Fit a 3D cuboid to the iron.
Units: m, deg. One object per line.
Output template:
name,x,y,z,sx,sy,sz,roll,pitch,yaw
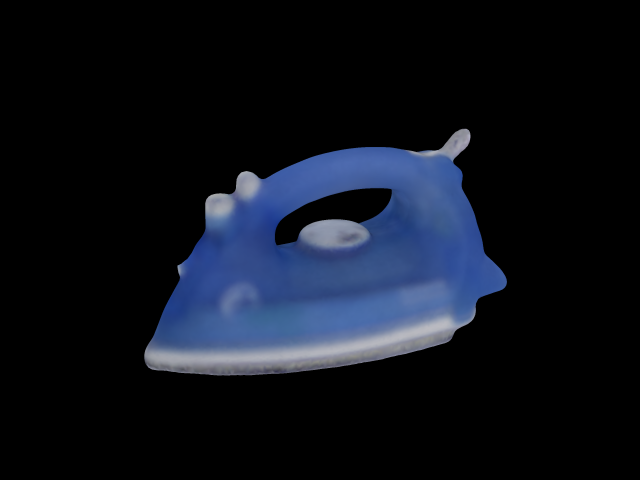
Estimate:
iron,0.004,0.001,0.400,0.259,0.141,0.118,-9,23,-22
